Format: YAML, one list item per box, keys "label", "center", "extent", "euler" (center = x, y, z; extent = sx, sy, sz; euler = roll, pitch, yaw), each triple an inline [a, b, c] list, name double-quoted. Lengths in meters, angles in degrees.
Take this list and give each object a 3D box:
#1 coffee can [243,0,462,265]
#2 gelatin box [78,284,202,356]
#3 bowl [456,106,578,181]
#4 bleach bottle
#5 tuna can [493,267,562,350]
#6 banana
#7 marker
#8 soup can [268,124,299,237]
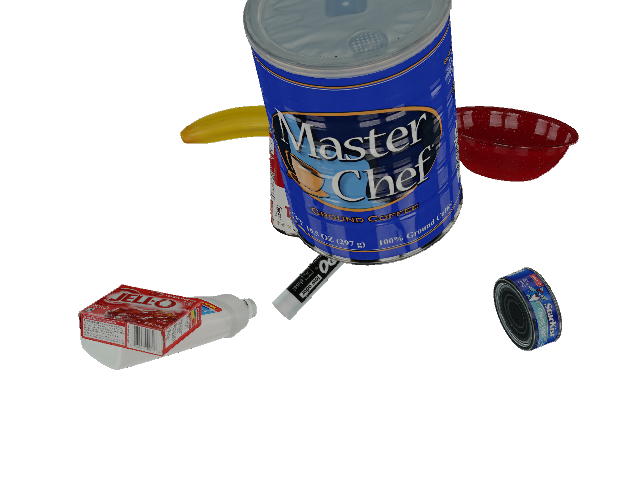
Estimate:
- label: "coffee can"
  center: [0.022, -0.071, 0.571]
  extent: [0.103, 0.102, 0.140]
  euler: [0, -42, 11]
- label: "gelatin box"
  center: [-0.165, 0.071, 0.980]
  extent: [0.089, 0.030, 0.073]
  euler: [10, 22, 21]
- label: "bowl"
  center: [0.217, -0.110, 1.254]
  extent: [0.162, 0.055, 0.162]
  euler: [5, 23, -2]
- label: "bleach bottle"
  center: [-0.198, 0.113, 1.475]
  extent: [0.250, 0.068, 0.103]
  euler: [-11, 25, -42]
- label: "tuna can"
  center: [0.221, 0.074, 1.148]
  extent: [0.033, 0.086, 0.086]
  euler: [-19, 5, -15]
- label: "banana"
  center: [-0.064, -0.132, 1.252]
  extent: [0.198, 0.037, 0.069]
  euler: [8, 41, 17]
- label: "marker"
  center: [0.011, 0.012, 0.819]
  extent: [0.020, 0.121, 0.020]
  euler: [43, -9, 8]
- label: "soup can"
  center: [-0.016, -0.062, 1.029]
  extent: [0.068, 0.102, 0.068]
  euler: [0, 27, 0]
